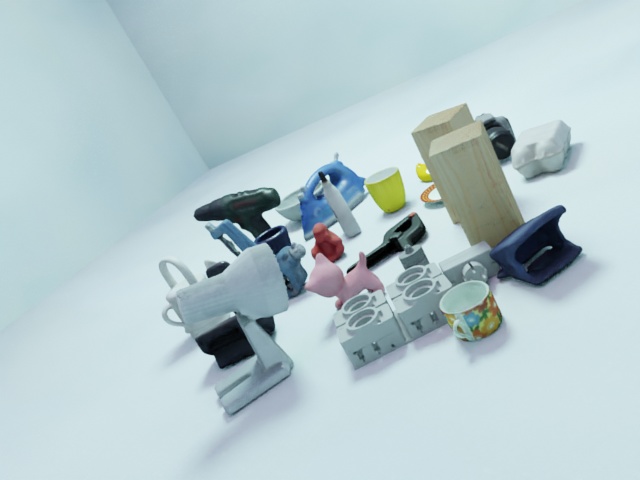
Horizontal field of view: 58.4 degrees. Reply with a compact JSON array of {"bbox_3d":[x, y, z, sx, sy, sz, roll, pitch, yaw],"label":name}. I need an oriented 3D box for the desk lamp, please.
[{"bbox_3d":[-0.126,0.137,0.943,0.203,0.214,0.117,-34,19,-13],"label":"desk lamp"}]

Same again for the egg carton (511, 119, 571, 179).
[{"bbox_3d":[0.454,-0.188,1.174,0.107,0.069,0.150,-15,23,38],"label":"egg carton"}]

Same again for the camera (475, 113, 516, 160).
[{"bbox_3d":[0.389,-0.234,1.344,0.143,0.101,0.137,-26,18,10],"label":"camera"}]

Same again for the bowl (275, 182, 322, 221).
[{"bbox_3d":[-0.044,-0.103,1.687,0.167,0.075,0.167,-26,18,10],"label":"bowl"}]

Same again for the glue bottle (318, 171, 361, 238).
[{"bbox_3d":[0.039,-0.090,1.367,0.037,0.173,0.078,-31,18,-6],"label":"glue bottle"}]

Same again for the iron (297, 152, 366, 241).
[{"bbox_3d":[0.010,-0.126,1.558,0.118,0.142,0.259,-7,28,49],"label":"iron"}]

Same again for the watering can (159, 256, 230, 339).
[{"bbox_3d":[-0.289,0.113,1.284,0.100,0.194,0.173,-20,20,26],"label":"watering can"}]

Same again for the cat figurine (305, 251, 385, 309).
[{"bbox_3d":[0.037,0.070,1.032,0.128,0.118,0.067,-30,18,-3],"label":"cat figurine"}]

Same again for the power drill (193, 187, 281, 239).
[{"bbox_3d":[-0.189,-0.034,1.504,0.229,0.209,0.075,-25,19,12],"label":"power drill"}]

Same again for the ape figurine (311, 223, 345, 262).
[{"bbox_3d":[0.012,0.005,1.286,0.077,0.092,0.076,-18,21,31],"label":"ape figurine"}]

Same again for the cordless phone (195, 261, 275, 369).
[{"bbox_3d":[-0.182,0.134,1.080,0.147,0.185,0.094,-28,18,3],"label":"cordless phone"}]

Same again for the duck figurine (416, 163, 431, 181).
[{"bbox_3d":[0.279,-0.201,1.443,0.104,0.086,0.078,-7,28,49],"label":"duck figurine"}]

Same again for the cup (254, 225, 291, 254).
[{"bbox_3d":[-0.108,0.031,1.391,0.091,0.095,0.118,-17,22,33],"label":"cup"}]

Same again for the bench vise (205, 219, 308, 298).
[{"bbox_3d":[-0.137,0.031,1.234,0.207,0.220,0.121,-28,18,5],"label":"bench vise"}]

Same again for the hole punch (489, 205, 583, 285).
[{"bbox_3d":[0.309,0.002,0.848,0.109,0.091,0.101,-34,19,-14],"label":"hole punch"}]
